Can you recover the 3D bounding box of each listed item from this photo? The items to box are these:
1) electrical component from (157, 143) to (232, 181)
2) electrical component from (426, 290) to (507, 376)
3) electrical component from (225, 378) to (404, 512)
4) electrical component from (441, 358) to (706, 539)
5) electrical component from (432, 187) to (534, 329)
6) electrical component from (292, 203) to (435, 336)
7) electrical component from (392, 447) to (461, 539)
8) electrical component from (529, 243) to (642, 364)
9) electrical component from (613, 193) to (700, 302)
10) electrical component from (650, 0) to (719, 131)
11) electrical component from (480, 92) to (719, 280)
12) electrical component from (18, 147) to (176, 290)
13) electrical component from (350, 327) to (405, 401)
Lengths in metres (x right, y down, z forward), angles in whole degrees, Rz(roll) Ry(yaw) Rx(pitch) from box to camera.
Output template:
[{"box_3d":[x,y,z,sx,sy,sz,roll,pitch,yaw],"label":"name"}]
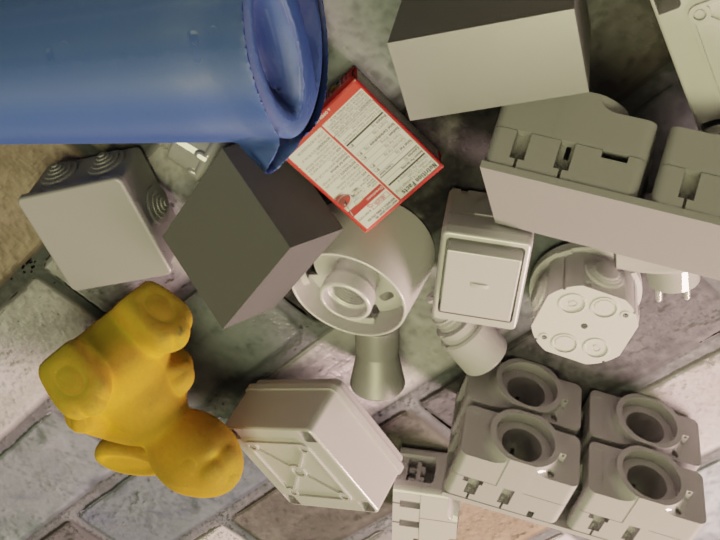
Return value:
[{"box_3d":[-0.121,-0.095,0.742,0.062,0.048,0.048,32,129,-4],"label":"electrical component"},{"box_3d":[0.078,0.045,0.812,0.040,0.040,0.078,-27,118,30],"label":"electrical component"},{"box_3d":[-0.038,0.144,0.890,0.109,0.056,0.108,-6,130,43],"label":"electrical component"},{"box_3d":[0.166,0.141,0.828,0.186,0.105,0.060,17,131,-1],"label":"electrical component"},{"box_3d":[0.086,0.000,0.759,0.062,0.061,0.096,9,130,6],"label":"electrical component"},{"box_3d":[0.000,0.000,0.794,0.099,0.064,0.099,15,142,12],"label":"electrical component"},{"box_3d":[0.060,0.204,0.940,0.056,0.050,0.089,6,130,8],"label":"electrical component"},{"box_3d":[0.161,0.024,0.768,0.080,0.051,0.080,6,130,8],"label":"electrical component"},{"box_3d":[0.211,-0.011,0.729,0.077,0.044,0.079,-5,124,11],"label":"electrical component"},{"box_3d":[0.231,-0.142,0.612,0.109,0.056,0.108,-17,123,25],"label":"electrical component"},{"box_3d":[0.176,-0.049,0.651,0.186,0.060,0.105,16,168,16],"label":"electrical component"},{"box_3d":[-0.188,-0.038,0.799,0.100,0.048,0.099,-9,126,20],"label":"electrical component"},{"box_3d":[0.014,0.064,0.844,0.044,0.044,0.065,5,125,9],"label":"electrical component"}]
